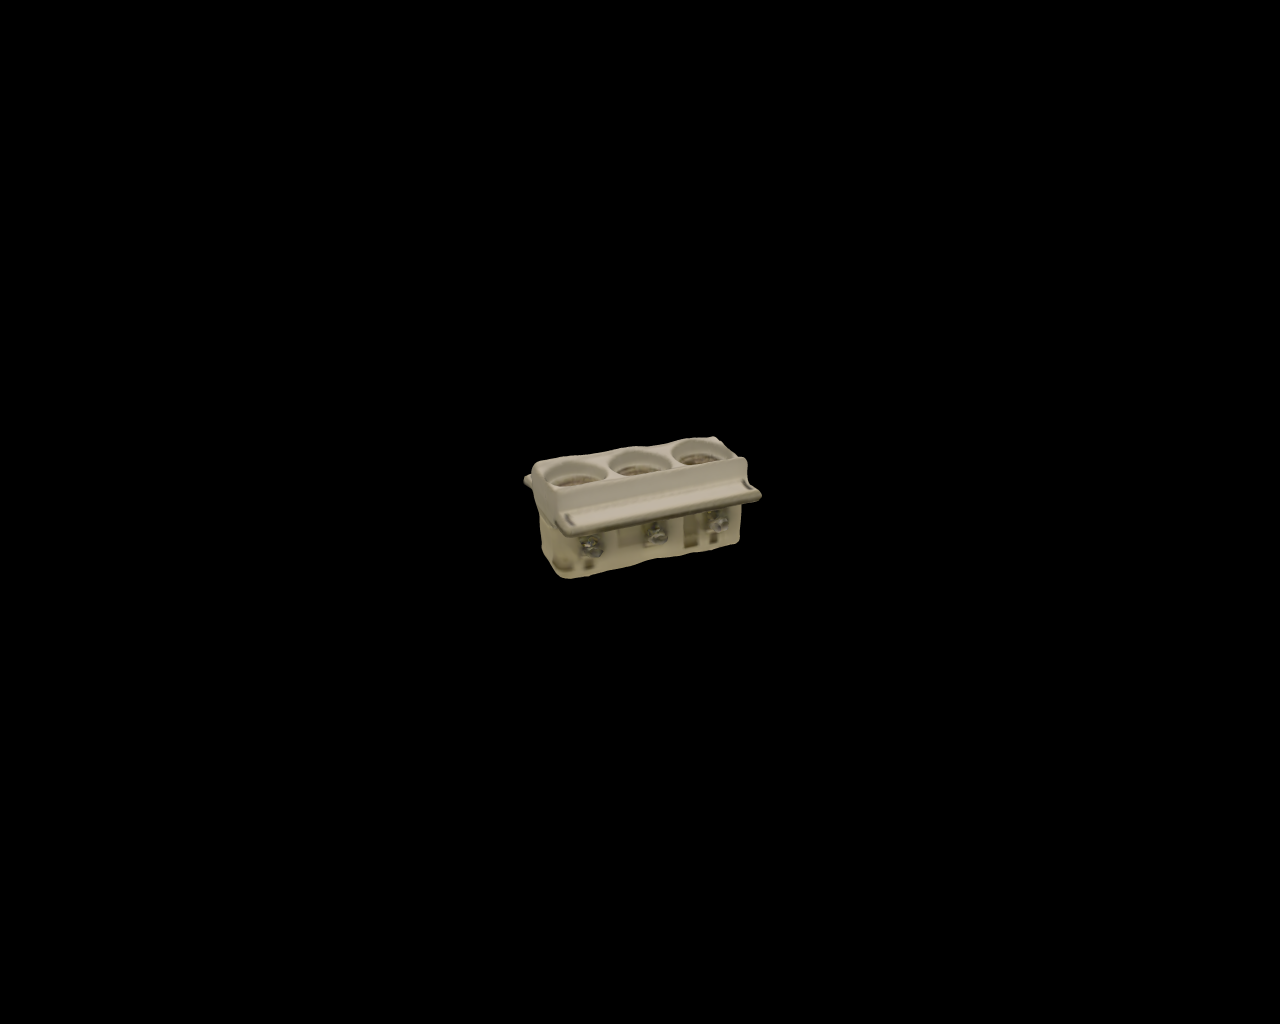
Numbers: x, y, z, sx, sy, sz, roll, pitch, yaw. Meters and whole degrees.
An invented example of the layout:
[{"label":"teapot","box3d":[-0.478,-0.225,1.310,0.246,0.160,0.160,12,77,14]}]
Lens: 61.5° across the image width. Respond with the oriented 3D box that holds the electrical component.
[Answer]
[{"label":"electrical component","box3d":[0.001,-0.003,0.650,0.121,0.063,0.079,-10,28,-20]}]
